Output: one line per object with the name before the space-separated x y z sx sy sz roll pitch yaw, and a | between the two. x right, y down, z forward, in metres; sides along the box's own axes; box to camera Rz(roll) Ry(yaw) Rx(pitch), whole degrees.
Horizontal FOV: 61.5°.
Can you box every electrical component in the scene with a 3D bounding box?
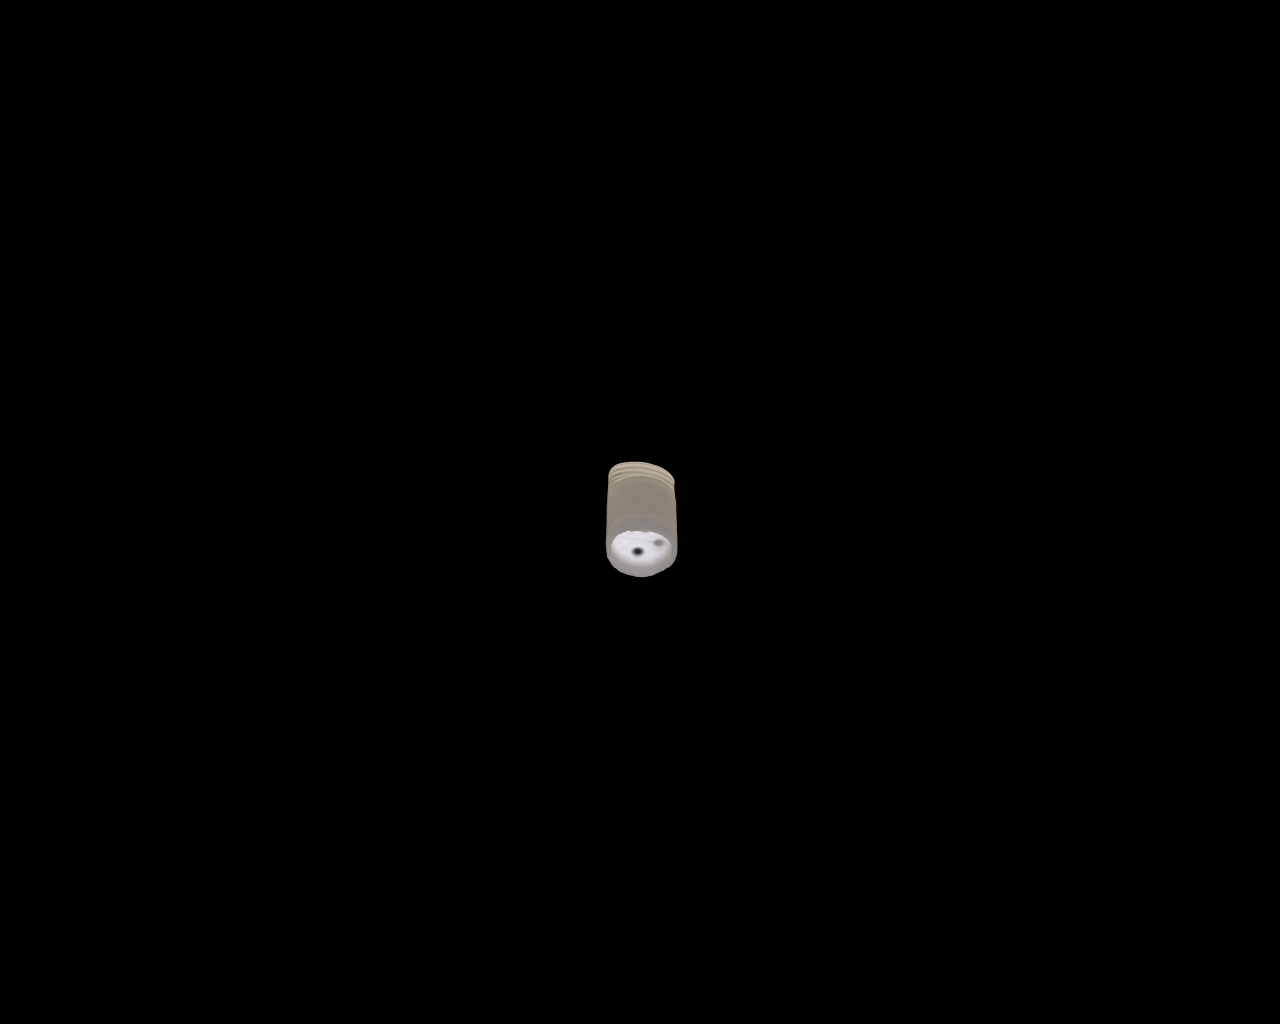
electrical component | 0.001 -0.003 0.650 0.043 0.043 0.081 0 44 0
